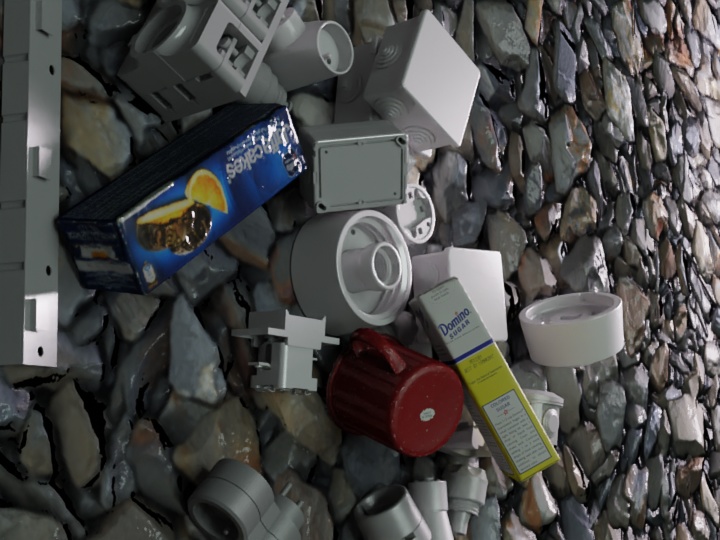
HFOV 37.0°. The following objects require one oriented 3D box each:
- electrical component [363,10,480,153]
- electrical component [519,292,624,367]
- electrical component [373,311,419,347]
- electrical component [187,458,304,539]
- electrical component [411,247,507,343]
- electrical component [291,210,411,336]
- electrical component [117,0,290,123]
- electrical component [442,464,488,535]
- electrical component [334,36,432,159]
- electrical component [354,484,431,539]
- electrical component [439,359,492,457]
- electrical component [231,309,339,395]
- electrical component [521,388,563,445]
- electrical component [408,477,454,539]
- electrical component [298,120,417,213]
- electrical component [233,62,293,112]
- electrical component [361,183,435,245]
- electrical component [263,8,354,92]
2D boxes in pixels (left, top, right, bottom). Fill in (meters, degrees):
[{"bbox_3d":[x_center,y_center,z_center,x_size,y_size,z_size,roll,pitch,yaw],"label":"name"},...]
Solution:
[{"bbox_3d":[0.054,-0.162,0.941,0.100,0.048,0.099,41,54,-37],"label":"electrical component"},{"bbox_3d":[0.227,0.068,1.138,0.108,0.108,0.060,-26,109,-49],"label":"electrical component"},{"bbox_3d":[0.022,0.057,0.953,0.061,0.035,0.035,-17,96,-47],"label":"electrical component"},{"bbox_3d":[-0.067,0.193,0.809,0.073,0.052,0.138,-51,121,-41],"label":"electrical component"},{"bbox_3d":[0.095,0.027,1.032,0.100,0.048,0.099,3,81,-49],"label":"electrical component"},{"bbox_3d":[0.000,0.000,0.917,0.108,0.060,0.108,12,74,-48],"label":"electrical component"},{"bbox_3d":[-0.110,-0.194,0.802,0.062,0.089,0.150,43,53,-36],"label":"electrical component"},{"bbox_3d":[0.095,0.214,1.002,0.043,0.043,0.062,32,61,-42],"label":"electrical component"},{"bbox_3d":[0.022,-0.152,0.981,0.100,0.048,0.099,21,68,-46],"label":"electrical component"},{"bbox_3d":[0.026,0.215,0.914,0.055,0.055,0.047,-39,109,-46],"label":"electrical component"},{"bbox_3d":[0.101,0.128,1.014,0.050,0.056,0.089,26,63,-44],"label":"electrical component"},{"bbox_3d":[-0.059,0.066,0.851,0.081,0.042,0.063,12,77,-47],"label":"electrical component"},{"bbox_3d":[0.159,0.145,1.063,0.080,0.080,0.051,16,76,-47],"label":"electrical component"},{"bbox_3d":[0.062,0.220,0.965,0.044,0.044,0.065,14,68,-47],"label":"electrical component"},{"bbox_3d":[-0.001,-0.089,0.899,0.096,0.061,0.061,-7,113,-16],"label":"electrical component"},{"bbox_3d":[-0.085,-0.147,0.860,0.078,0.040,0.040,28,62,-43],"label":"electrical component"},{"bbox_3d":[0.032,-0.048,0.974,0.055,0.047,0.055,12,75,-48],"label":"electrical component"},{"bbox_3d":[-0.057,-0.185,0.872,0.079,0.077,0.044,53,48,-29],"label":"electrical component"}]
